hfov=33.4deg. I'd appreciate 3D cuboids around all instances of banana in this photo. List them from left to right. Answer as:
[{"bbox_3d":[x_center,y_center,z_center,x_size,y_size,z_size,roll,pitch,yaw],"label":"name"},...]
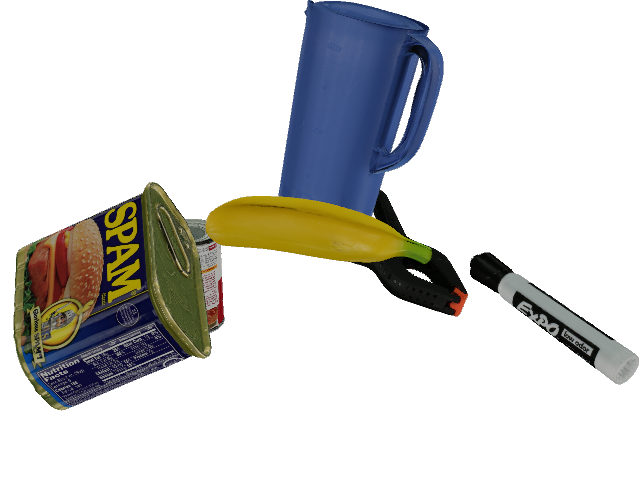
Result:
[{"bbox_3d":[-0.022,-0.005,0.757,0.198,0.037,0.069,9,-22,36],"label":"banana"}]

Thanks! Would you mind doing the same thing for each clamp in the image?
[{"bbox_3d":[0.078,0.020,1.246,0.164,0.036,0.210,-21,50,-38],"label":"clamp"}]

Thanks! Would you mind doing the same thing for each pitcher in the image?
[{"bbox_3d":[0.035,-0.131,1.162,0.145,0.243,0.149,10,19,-8],"label":"pitcher"}]

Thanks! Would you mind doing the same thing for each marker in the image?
[{"bbox_3d":[0.128,0.040,0.604,0.020,0.020,0.121,0,28,-40],"label":"marker"}]

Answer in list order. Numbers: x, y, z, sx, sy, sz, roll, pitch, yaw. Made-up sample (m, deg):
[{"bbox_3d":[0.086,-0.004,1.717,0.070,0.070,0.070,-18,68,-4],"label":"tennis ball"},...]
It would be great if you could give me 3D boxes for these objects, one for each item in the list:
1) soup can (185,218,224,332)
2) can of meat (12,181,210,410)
[{"bbox_3d":[-0.134,0.037,1.086,0.068,0.102,0.068,0,23,0],"label":"soup can"},{"bbox_3d":[-0.110,0.029,0.556,0.084,0.102,0.057,-24,-47,9],"label":"can of meat"}]
